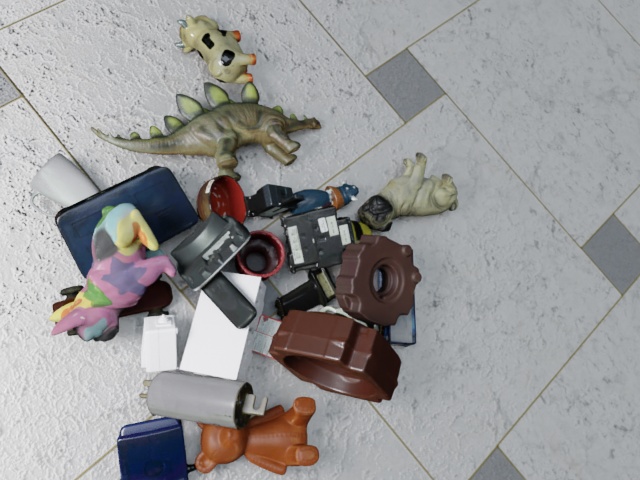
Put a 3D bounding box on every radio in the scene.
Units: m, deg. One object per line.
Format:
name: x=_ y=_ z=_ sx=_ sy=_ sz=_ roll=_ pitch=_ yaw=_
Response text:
radio: x=-0.355 y=-0.038 z=0.987 sx=0.229 sy=0.073 sz=0.131 roll=-32 pitch=111 yaw=-23

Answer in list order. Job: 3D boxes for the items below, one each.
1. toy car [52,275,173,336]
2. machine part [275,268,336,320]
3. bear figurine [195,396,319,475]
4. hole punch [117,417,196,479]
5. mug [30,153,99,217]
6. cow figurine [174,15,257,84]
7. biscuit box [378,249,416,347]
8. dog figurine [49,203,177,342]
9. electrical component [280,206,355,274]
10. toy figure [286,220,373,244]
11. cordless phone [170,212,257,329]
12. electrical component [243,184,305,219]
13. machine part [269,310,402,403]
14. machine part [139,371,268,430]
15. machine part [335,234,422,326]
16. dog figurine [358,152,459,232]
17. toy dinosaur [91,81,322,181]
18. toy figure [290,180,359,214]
toy car: x=-0.370 y=0.114 z=0.972 sx=0.202 sy=0.053 sz=0.089 roll=-11 pitch=87 yaw=-22
machine part: x=-0.029 y=0.111 z=1.075 sx=0.139 sy=0.039 sz=0.084 roll=-30 pitch=91 yaw=-23
bear figurine: x=-0.114 y=0.340 z=0.935 sx=0.196 sy=0.132 sz=0.120 roll=10 pitch=57 yaw=-18
hole punch: x=-0.280 y=0.364 z=0.903 sx=0.142 sy=0.092 sz=0.115 roll=-7 pitch=79 yaw=-21
mug: x=-0.471 y=-0.088 z=0.994 sx=0.107 sy=0.081 sz=0.109 roll=36 pitch=65 yaw=-14
cow figurine: x=-0.228 y=-0.408 z=1.143 sx=0.127 sy=0.085 sz=0.195 roll=-11 pitch=55 yaw=-31
biscuit box: x=0.157 y=0.115 z=1.109 sx=0.059 sy=0.063 sz=0.202 roll=5 pitch=72 yaw=-13
dog figurine: x=-0.362 y=0.063 z=0.893 sx=0.219 sy=0.109 sz=0.191 roll=-36 pitch=118 yaw=-19
electrical component: x=-0.002 y=-0.003 z=1.026 sx=0.134 sy=0.058 sz=0.114 roll=-11 pitch=97 yaw=-9
toy figure: x=0.023 y=-0.010 z=1.103 sx=0.180 sy=0.082 sz=0.089 roll=15 pitch=72 yaw=-8
cordless phone: x=-0.159 y=0.054 z=0.956 sx=0.146 sy=0.088 sz=0.184 roll=-44 pitch=77 yaw=-5
electrical component: x=-0.086 y=-0.081 z=1.065 sx=0.075 sy=0.119 sz=0.048 roll=1 pitch=71 yaw=-47
machine part: x=0.030 y=0.206 z=0.956 sx=0.201 sy=0.201 sz=0.087 roll=3 pitch=59 yaw=33
machine part: x=-0.204 y=0.272 z=0.916 sx=0.243 sy=0.079 sz=0.079 roll=3 pitch=70 yaw=18
machine part: x=0.111 y=0.076 z=1.011 sx=0.179 sy=0.056 sz=0.179 roll=0 pitch=89 yaw=-35
dog figurine: x=0.194 y=-0.070 z=1.169 sx=0.172 sy=0.121 sz=0.190 roll=38 pitch=82 yaw=2
toy dinosaur: x=-0.204 y=-0.217 z=1.097 sx=0.471 sy=0.105 sz=0.198 roll=-17 pitch=71 yaw=-28
toy figure: x=0.010 y=-0.087 z=1.136 sx=0.154 sy=0.058 sz=0.064 roll=-11 pitch=83 yaw=-23
